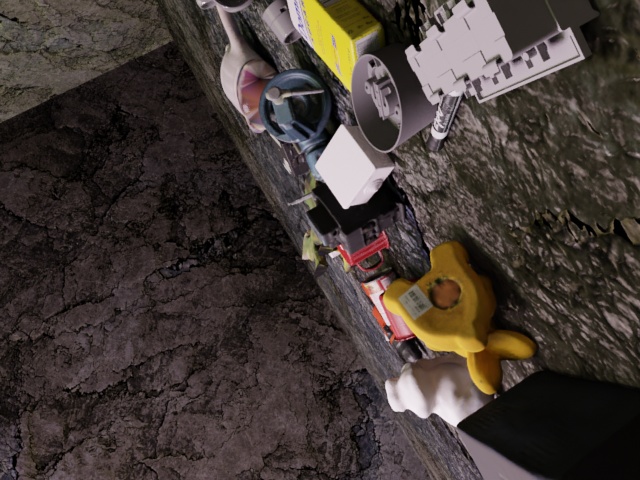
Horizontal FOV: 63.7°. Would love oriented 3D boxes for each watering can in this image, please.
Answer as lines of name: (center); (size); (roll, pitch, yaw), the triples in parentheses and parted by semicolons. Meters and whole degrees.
watering can: (-0.167, -0.383, 1.130); (0.228, 0.104, 0.340); (50, 157, 50)

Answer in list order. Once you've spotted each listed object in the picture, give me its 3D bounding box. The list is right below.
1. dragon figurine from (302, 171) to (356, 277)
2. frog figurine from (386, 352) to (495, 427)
dragon figurine: (0.004, -0.061, 1.212); (0.400, 0.123, 0.248); (101, 150, -49)
frog figurine: (0.193, 0.245, 0.830); (0.140, 0.160, 0.120); (51, 169, 48)
